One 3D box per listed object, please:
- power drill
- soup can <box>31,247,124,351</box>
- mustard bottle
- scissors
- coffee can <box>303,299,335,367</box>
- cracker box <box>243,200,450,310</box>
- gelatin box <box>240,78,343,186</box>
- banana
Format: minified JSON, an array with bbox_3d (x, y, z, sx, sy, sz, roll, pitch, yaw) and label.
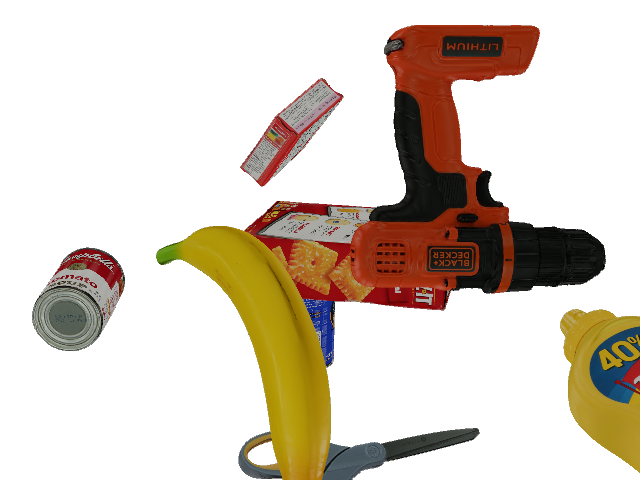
[{"bbox_3d":[0.114,-0.056,0.753,0.184,0.188,0.057,0,3,-8],"label":"power drill"},{"bbox_3d":[-0.233,0.056,1.032,0.068,0.068,0.102,0,20,2],"label":"soup can"},{"bbox_3d":[0.199,0.094,0.611,0.096,0.058,0.192,-18,32,-17],"label":"mustard bottle"},{"bbox_3d":[0.036,0.187,0.843,0.201,0.096,0.016,3,-43,-8],"label":"scissors"},{"bbox_3d":[-0.030,0.096,1.454,0.103,0.140,0.103,1,20,-1],"label":"coffee can"},{"bbox_3d":[0.035,0.014,1.124,0.214,0.072,0.164,5,15,11],"label":"cracker box"},{"bbox_3d":[-0.026,-0.098,0.955,0.073,0.030,0.089,-49,-1,43],"label":"gelatin box"},{"bbox_3d":[-0.034,0.054,0.630,0.037,0.070,0.198,5,40,-42],"label":"banana"}]
